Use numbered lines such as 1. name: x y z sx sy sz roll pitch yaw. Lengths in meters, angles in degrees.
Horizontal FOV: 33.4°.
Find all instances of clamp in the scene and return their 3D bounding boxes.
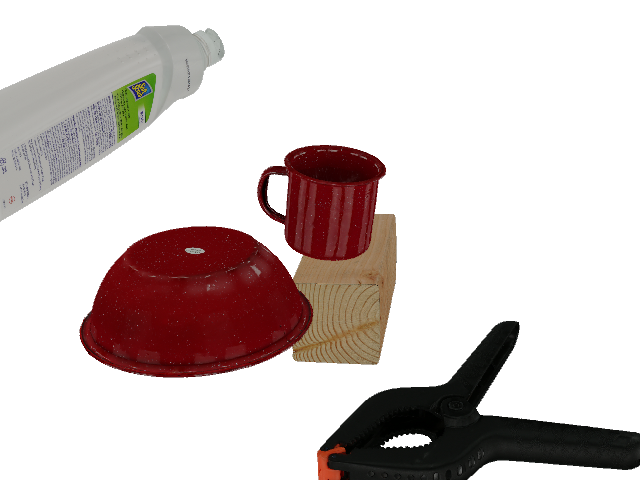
1. clamp: 0.092 0.120 0.732 0.209 0.036 0.165 -11 30 -14

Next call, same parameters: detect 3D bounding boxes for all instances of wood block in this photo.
1. wood block: 0.030 0.046 1.155 0.091 0.090 0.206 1 22 8

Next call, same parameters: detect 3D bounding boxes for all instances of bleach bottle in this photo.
1. bleach bottle: -0.186 -0.105 0.871 0.250 0.068 0.103 -32 -26 -27

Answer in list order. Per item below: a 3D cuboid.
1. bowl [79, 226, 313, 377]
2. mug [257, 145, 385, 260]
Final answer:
1. bowl: -0.086 0.032 0.732 0.162 0.055 0.162 -2 22 1
2. mug: -0.002 -0.036 0.986 0.117 0.081 0.093 9 26 8
